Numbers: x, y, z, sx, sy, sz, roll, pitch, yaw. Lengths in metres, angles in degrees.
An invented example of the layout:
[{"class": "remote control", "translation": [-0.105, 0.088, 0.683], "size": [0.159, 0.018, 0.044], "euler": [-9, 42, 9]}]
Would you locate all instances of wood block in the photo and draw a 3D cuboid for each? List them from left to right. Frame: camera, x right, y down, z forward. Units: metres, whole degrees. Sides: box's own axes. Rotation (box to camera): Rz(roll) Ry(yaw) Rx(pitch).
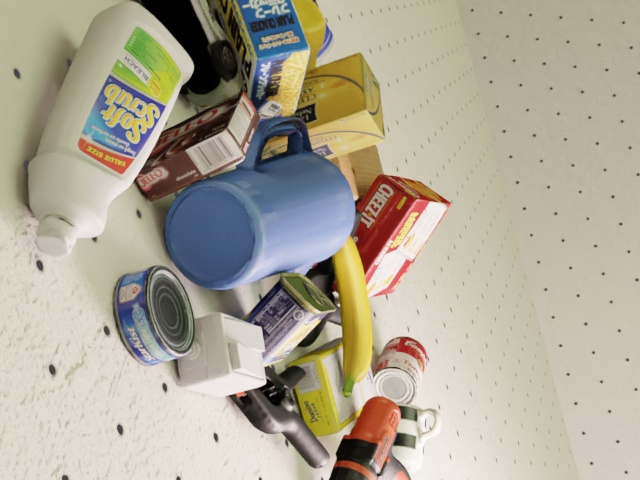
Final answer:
[{"class": "wood block", "translation": [0.019, -0.085, 1.456], "size": [0.205, 0.090, 0.091], "euler": [-1, 76, -71]}]

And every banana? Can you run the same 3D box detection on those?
[{"class": "banana", "translation": [0.039, 0.081, 1.253], "size": [0.069, 0.037, 0.198], "euler": [-13, 98, -82]}]

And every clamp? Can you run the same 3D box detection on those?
[{"class": "clamp", "translation": [-0.047, 0.164, 1.130], "size": [0.171, 0.039, 0.120], "euler": [47, 17, -48]}, {"class": "clamp", "translation": [0.000, 0.076, 1.285], "size": [0.209, 0.036, 0.164], "euler": [-47, 141, -49]}]

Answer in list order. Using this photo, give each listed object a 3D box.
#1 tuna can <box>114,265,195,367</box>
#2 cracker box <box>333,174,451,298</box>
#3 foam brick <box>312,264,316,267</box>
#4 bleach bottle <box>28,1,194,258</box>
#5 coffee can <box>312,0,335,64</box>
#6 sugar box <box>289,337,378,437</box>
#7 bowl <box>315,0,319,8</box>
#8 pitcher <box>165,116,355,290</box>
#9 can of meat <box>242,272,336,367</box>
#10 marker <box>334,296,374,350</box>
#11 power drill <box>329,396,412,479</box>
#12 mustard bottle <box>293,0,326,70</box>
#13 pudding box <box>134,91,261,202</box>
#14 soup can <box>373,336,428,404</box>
[{"class": "tuna can", "translation": [-0.145, 0.066, 0.941], "size": [0.086, 0.034, 0.086], "euler": [-17, 90, -72]}, {"class": "cracker box", "translation": [0.091, -0.005, 1.480], "size": [0.072, 0.164, 0.213], "euler": [36, 12, 16]}, {"class": "foam brick", "translation": [-0.009, 0.002, 1.359], "size": [0.078, 0.051, 0.053], "euler": [12, 61, -69]}, {"class": "bleach bottle", "translation": [-0.181, -0.086, 0.898], "size": [0.102, 0.068, 0.250], "euler": [48, 39, -37]}, {"class": "coffee can", "translation": [-0.056, -0.302, 1.413], "size": [0.102, 0.103, 0.140], "euler": [-85, 151, -48]}, {"class": "sugar box", "translation": [0.019, 0.173, 1.296], "size": [0.176, 0.048, 0.093], "euler": [-10, 85, -74]}, {"class": "bowl", "translation": [-0.050, -0.356, 1.536], "size": [0.162, 0.055, 0.162], "euler": [-21, 90, -77]}, {"class": "pitcher", "translation": [-0.062, -0.032, 1.117], "size": [0.149, 0.145, 0.242], "euler": [51, 21, 6]}, {"class": "can of meat", "translation": [-0.039, 0.083, 1.117], "size": [0.057, 0.084, 0.102], "euler": [45, 8, 11]}, {"class": "marker", "translation": [0.044, 0.119, 1.456], "size": [0.020, 0.020, 0.121], "euler": [-89, 155, -43]}, {"class": "power drill", "translation": [0.068, 0.306, 1.256], "size": [0.184, 0.057, 0.187], "euler": [-60, 141, -35]}, {"class": "mustard bottle", "translation": [-0.045, -0.223, 1.354], "size": [0.096, 0.058, 0.192], "euler": [43, -32, 22]}, {"class": "pudding box", "translation": [-0.119, -0.091, 1.030], "size": [0.039, 0.114, 0.090], "euler": [59, 22, -25]}, {"class": "soup can", "translation": [0.113, 0.188, 1.516], "size": [0.102, 0.069, 0.068], "euler": [-55, 126, -66]}]
